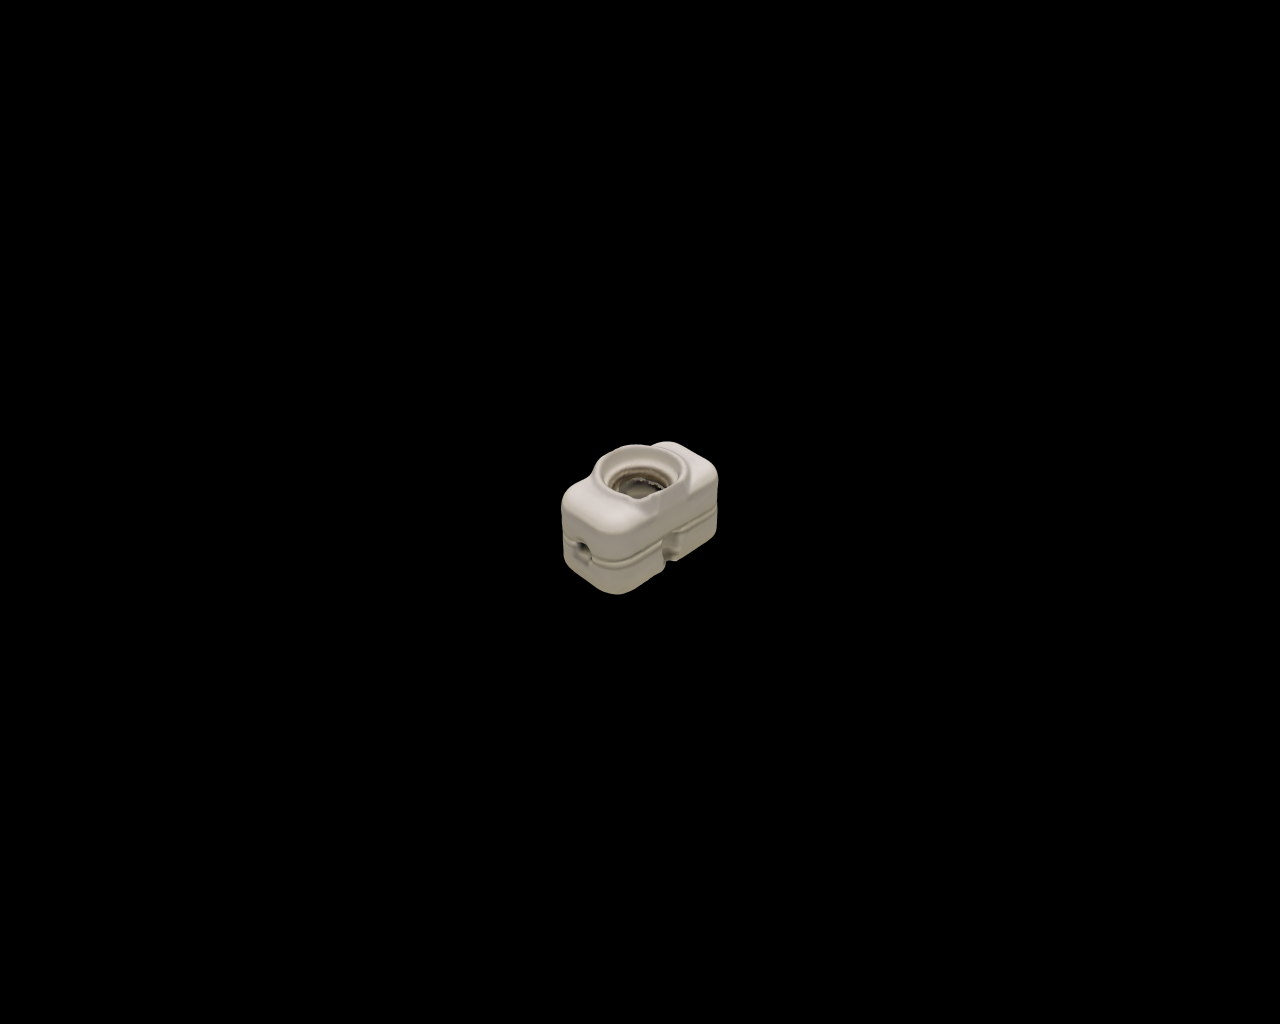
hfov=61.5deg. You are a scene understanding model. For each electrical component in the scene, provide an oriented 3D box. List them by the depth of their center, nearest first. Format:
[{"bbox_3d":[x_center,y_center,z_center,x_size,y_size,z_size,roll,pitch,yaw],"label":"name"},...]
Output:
[{"bbox_3d":[0.001,-0.003,0.650,0.095,0.059,0.054,-30,46,-33],"label":"electrical component"}]
